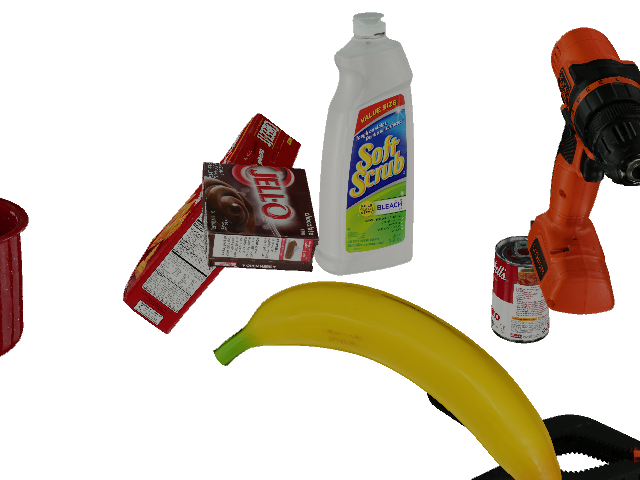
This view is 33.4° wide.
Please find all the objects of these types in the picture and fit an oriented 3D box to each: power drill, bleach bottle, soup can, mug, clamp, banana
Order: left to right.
[{"bbox_3d":[-0.231,0.028,0.639,0.093,0.081,0.117,20,27,33],"label":"mug"},{"bbox_3d":[0.042,-0.096,1.052,0.102,0.251,0.068,-9,24,-17],"label":"bleach bottle"},{"bbox_3d":[0.045,0.068,0.574,0.198,0.070,0.037,22,11,9],"label":"banana"},{"bbox_3d":[0.170,0.192,0.894,0.210,0.036,0.164,3,40,23],"label":"clamp"},{"bbox_3d":[0.227,0.055,1.192,0.068,0.102,0.068,-1,28,0],"label":"soup can"},{"bbox_3d":[0.199,-0.040,0.781,0.057,0.188,0.184,2,35,0],"label":"power drill"}]

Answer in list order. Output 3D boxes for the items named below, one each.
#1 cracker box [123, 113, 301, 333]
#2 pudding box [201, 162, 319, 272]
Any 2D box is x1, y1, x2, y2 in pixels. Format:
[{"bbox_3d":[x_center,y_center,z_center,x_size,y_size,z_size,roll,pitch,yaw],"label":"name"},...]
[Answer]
[{"bbox_3d":[-0.120,-0.022,1.182,0.072,0.214,0.164,36,24,-11],"label":"cracker box"},{"bbox_3d":[-0.053,-0.021,0.889,0.090,0.039,0.113,2,36,-10],"label":"pudding box"}]
